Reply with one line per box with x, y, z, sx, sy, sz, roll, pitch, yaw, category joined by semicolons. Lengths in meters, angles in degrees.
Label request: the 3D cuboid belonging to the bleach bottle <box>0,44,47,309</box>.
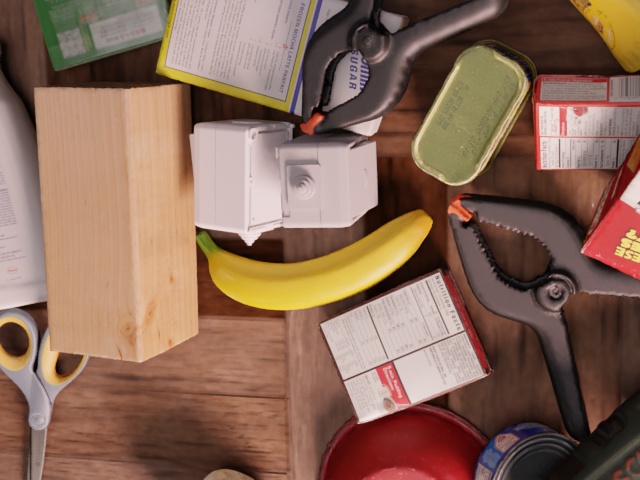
-0.269;-0.071;0.879;0.103;0.068;0.251;-10;96;17;bleach bottle

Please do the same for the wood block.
-0.157;-0.019;0.839;0.091;0.090;0.206;4;102;24;wood block

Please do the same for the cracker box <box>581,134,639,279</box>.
0.286;-0.037;0.677;0.164;0.072;0.214;26;147;6;cracker box

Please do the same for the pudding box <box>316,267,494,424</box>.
0.066;0.083;0.828;0.114;0.039;0.090;-24;82;15;pudding box

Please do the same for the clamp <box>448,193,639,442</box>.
0.175;0.045;0.800;0.210;0.036;0.165;33;106;2;clamp

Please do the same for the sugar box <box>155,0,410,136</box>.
-0.029;-0.148;0.812;0.176;0.048;0.093;18;105;7;sugar box

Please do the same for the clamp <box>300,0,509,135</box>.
0.050;-0.139;0.750;0.120;0.039;0.172;34;112;19;clamp

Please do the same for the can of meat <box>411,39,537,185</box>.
0.110;-0.091;0.766;0.057;0.083;0.102;30;106;7;can of meat

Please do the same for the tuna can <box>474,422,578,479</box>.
0.161;0.183;0.812;0.086;0.034;0.086;-3;99;-18;tuna can

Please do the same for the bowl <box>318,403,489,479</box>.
0.070;0.214;0.850;0.162;0.055;0.162;3;102;14;bowl

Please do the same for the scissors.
-0.261;0.141;0.932;0.096;0.016;0.202;23;107;-9;scissors

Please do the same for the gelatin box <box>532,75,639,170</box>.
0.196;-0.083;0.754;0.089;0.030;0.073;2;145;15;gelatin box

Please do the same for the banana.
-0.007;0.019;0.841;0.198;0.037;0.069;-5;99;15;banana

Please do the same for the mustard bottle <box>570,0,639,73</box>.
0.173;-0.203;0.721;0.058;0.096;0.191;-40;89;5;mustard bottle
